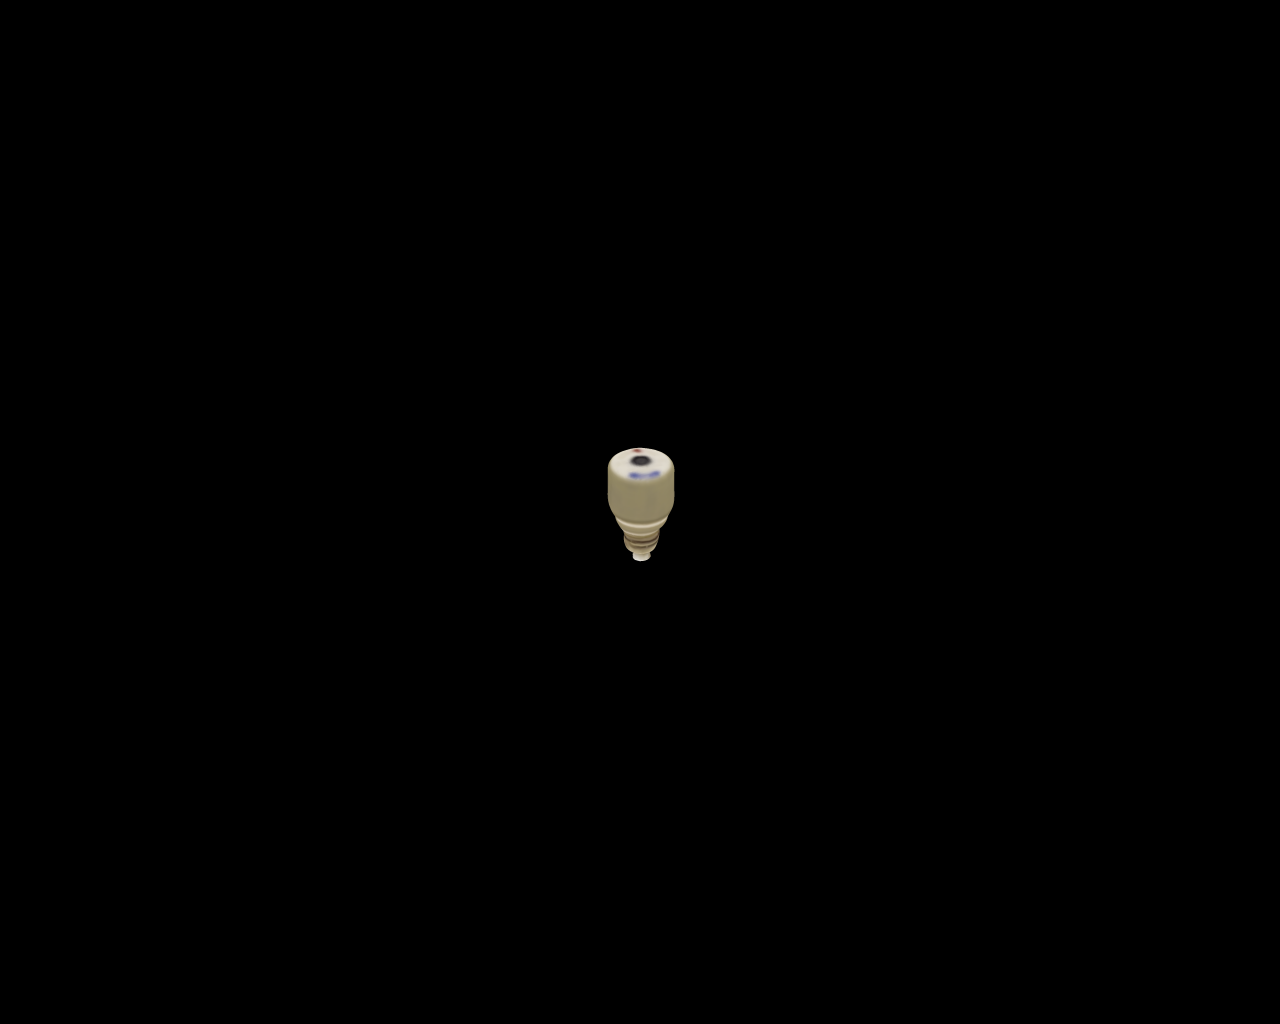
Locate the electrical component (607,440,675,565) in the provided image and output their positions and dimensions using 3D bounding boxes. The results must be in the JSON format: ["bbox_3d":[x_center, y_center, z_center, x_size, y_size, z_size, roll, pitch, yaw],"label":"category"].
[{"bbox_3d":[0.001,-0.003,0.650,0.040,0.078,0.040,0,34,0],"label":"electrical component"}]
